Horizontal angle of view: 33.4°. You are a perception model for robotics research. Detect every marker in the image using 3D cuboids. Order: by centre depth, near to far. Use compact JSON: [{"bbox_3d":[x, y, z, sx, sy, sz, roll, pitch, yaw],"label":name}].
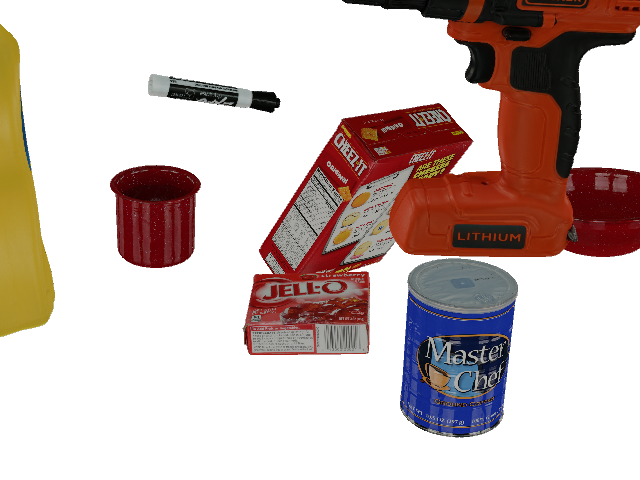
[{"bbox_3d":[-0.094,-0.132,0.960,0.121,0.020,0.020,5,-2,-22],"label":"marker"}]

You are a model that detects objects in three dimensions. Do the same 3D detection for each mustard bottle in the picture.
[{"bbox_3d":[-0.181,-0.051,0.554,0.058,0.192,0.096,-14,32,-23],"label":"mustard bottle"}]

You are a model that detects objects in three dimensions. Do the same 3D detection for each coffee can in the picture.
[{"bbox_3d":[0.131,0.102,1.025,0.103,0.140,0.103,1,25,-1],"label":"coffee can"}]

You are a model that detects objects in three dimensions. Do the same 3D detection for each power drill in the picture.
[{"bbox_3d":[0.084,-0.081,0.579,0.184,0.188,0.057,2,35,-5],"label":"power drill"}]

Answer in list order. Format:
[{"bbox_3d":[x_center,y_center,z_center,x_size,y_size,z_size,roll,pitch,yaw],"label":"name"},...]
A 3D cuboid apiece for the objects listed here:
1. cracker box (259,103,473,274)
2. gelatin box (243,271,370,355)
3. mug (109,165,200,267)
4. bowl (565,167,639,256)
[{"bbox_3d":[0.046,-0.049,1.182,0.163,0.072,0.214,-16,-30,-44],"label":"cracker box"},{"bbox_3d":[-0.008,0.052,0.781,0.089,0.030,0.073,-1,28,4],"label":"gelatin box"},{"bbox_3d":[-0.175,-0.029,1.131,0.093,0.081,0.117,-1,28,-10],"label":"mug"},{"bbox_3d":[0.289,-0.026,1.107,0.162,0.055,0.162,-2,23,1],"label":"bowl"}]
